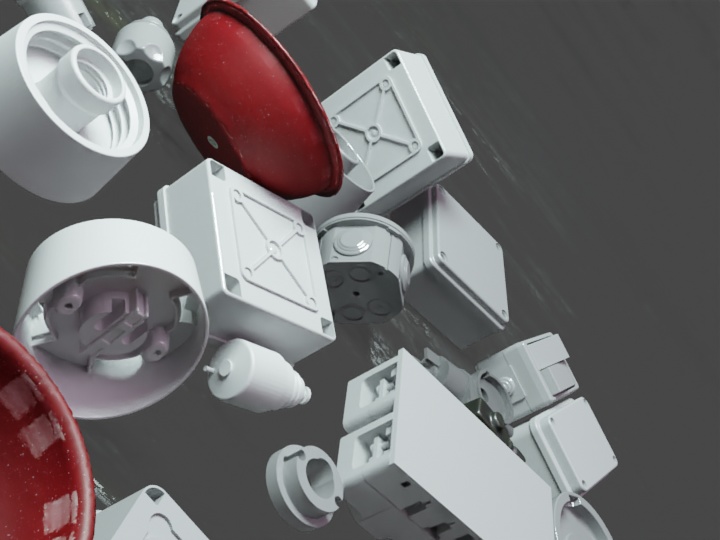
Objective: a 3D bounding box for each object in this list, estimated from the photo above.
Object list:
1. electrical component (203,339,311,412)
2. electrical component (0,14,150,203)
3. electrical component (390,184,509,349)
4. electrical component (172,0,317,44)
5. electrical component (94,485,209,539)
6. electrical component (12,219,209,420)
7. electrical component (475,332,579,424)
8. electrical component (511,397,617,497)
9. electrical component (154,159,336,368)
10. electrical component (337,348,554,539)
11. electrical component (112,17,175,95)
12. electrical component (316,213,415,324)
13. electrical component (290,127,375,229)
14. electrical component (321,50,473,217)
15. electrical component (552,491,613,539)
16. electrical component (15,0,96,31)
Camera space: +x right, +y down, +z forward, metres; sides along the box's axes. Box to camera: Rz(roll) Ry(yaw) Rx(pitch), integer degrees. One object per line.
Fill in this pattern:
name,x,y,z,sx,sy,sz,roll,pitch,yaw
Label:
electrical component,-0.061,0.071,0.682,0.078,0.040,0.040,27,41,-46
electrical component,-0.175,-0.101,0.641,0.108,0.060,0.108,40,33,-33
electrical component,0.079,-0.003,0.970,0.109,0.056,0.108,42,32,-30
electrical component,-0.087,-0.226,0.860,0.056,0.109,0.108,45,30,-30
electrical component,-0.112,0.164,0.487,0.078,0.057,0.113,52,28,-14
electrical component,-0.129,0.024,0.559,0.099,0.099,0.064,34,30,-39
electrical component,0.156,0.098,0.992,0.096,0.061,0.061,-7,69,-61
electrical component,0.178,0.165,0.967,0.113,0.057,0.078,-8,70,-61
electrical component,-0.076,-0.001,0.711,0.109,0.056,0.108,28,41,-45
electrical component,0.063,0.160,0.777,0.186,0.060,0.105,44,31,-26
electrical component,-0.151,-0.154,0.753,0.043,0.043,0.062,41,31,-31
electrical component,0.000,0.000,0.812,0.080,0.080,0.051,42,37,-30
electrical component,-0.036,-0.081,0.873,0.099,0.064,0.099,44,17,-18
electrical component,0.026,-0.118,0.941,0.056,0.109,0.108,-4,66,-57
electrical component,0.161,0.239,0.860,0.108,0.060,0.108,40,33,-33
electrical component,-0.198,-0.171,0.696,0.046,0.040,0.040,61,27,-9
